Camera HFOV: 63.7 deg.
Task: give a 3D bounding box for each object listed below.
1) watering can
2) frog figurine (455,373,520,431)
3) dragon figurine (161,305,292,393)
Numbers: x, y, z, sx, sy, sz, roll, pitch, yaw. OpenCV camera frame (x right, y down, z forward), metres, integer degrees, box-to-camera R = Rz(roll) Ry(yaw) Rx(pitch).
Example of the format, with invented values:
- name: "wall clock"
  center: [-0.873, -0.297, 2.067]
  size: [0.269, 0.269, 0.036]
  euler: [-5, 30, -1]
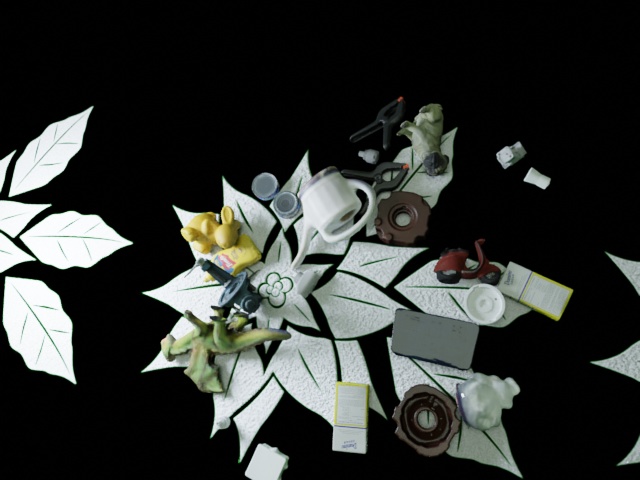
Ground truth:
- name: "watering can"
  center: [0.005, -0.079, 1.576]
  size: [0.346, 0.103, 0.227]
  euler: [-36, 69, 10]
- name: "frog figurine"
  center: [0.435, 0.410, 1.323]
  size: [0.158, 0.120, 0.141]
  euler: [-20, 51, 18]
- name: "dragon figurine"
  center: [-0.298, 0.334, 1.529]
  size: [0.411, 0.122, 0.242]
  euler: [13, 94, 17]
